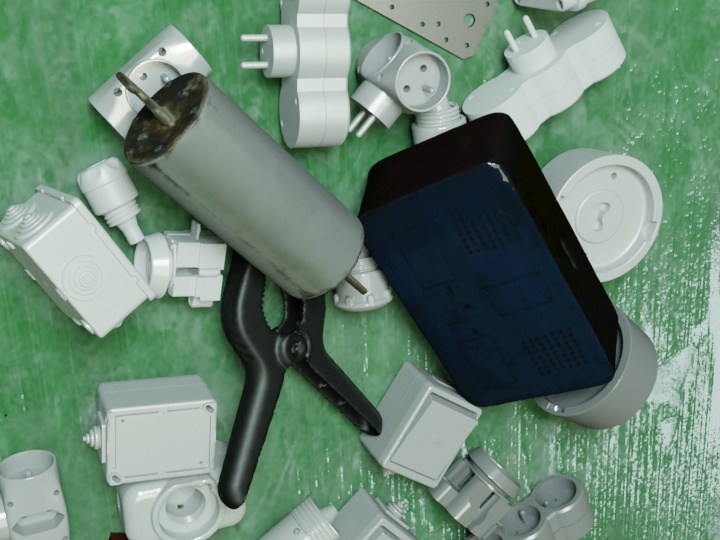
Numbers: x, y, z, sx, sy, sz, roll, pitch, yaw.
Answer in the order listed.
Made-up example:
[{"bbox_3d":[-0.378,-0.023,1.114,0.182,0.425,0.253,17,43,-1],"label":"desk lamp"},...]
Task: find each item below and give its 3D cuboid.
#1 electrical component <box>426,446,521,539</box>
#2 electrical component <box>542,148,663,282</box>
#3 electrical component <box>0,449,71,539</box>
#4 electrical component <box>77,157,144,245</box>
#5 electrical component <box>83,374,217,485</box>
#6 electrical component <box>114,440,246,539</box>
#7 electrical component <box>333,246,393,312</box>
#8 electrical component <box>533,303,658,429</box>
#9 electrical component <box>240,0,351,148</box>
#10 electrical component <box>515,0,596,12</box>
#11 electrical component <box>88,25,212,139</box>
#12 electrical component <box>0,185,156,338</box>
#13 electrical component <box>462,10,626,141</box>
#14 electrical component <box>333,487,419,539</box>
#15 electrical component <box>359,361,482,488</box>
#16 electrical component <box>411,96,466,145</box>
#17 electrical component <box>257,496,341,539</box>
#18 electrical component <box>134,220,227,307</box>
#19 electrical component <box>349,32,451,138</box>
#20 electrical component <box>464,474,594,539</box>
[{"bbox_3d":[0.104,0.195,0.952,0.057,0.058,0.078,-46,119,2],"label":"electrical component"},{"bbox_3d":[0.190,-0.050,0.898,0.108,0.060,0.108,-8,111,-20],"label":"electrical component"},{"bbox_3d":[-0.261,0.183,0.804,0.079,0.043,0.077,-12,112,-20],"label":"electrical component"},{"bbox_3d":[-0.172,-0.047,0.760,0.035,0.035,0.061,-29,105,-11],"label":"electrical component"},{"bbox_3d":[-0.162,0.118,0.812,0.096,0.061,0.061,-3,109,-22],"label":"electrical component"},{"bbox_3d":[-0.140,0.176,0.843,0.095,0.059,0.053,-9,111,-20],"label":"electrical component"},{"bbox_3d":[0.000,0.000,0.848,0.048,0.048,0.062,-11,103,-19],"label":"electrical component"},{"bbox_3d":[0.205,0.085,0.929,0.060,0.108,0.108,31,95,-34],"label":"electrical component"},{"bbox_3d":[-0.049,-0.155,0.764,0.074,0.052,0.138,-5,107,-20],"label":"electrical component"},{"bbox_3d":[0.145,-0.254,0.798,0.057,0.078,0.113,-26,116,-16],"label":"electrical component"},{"bbox_3d":[-0.134,-0.115,0.750,0.077,0.044,0.079,-43,118,-3],"label":"electrical component"},{"bbox_3d":[-0.197,-0.006,0.734,0.048,0.100,0.099,-44,119,-18],"label":"electrical component"},{"bbox_3d":[0.137,-0.162,0.841,0.138,0.052,0.073,-38,118,-6],"label":"electrical component"},{"bbox_3d":[0.008,0.240,0.926,0.096,0.061,0.062,-47,119,-1],"label":"electrical component"},{"bbox_3d":[0.049,0.137,0.906,0.062,0.061,0.096,28,96,-28],"label":"electrical component"},{"bbox_3d":[0.061,-0.114,0.832,0.043,0.043,0.062,-17,113,-16],"label":"electrical component"},{"bbox_3d":[-0.052,0.227,0.906,0.081,0.043,0.043,-39,118,-6],"label":"electrical component"},{"bbox_3d":[-0.133,-0.004,0.791,0.055,0.048,0.066,0,109,-30],"label":"electrical component"},{"bbox_3d":[0.019,-0.130,0.789,0.044,0.077,0.079,39,91,-29],"label":"electrical component"},{"bbox_3d":[0.159,0.257,0.994,0.138,0.052,0.073,-33,118,-17],"label":"electrical component"}]
